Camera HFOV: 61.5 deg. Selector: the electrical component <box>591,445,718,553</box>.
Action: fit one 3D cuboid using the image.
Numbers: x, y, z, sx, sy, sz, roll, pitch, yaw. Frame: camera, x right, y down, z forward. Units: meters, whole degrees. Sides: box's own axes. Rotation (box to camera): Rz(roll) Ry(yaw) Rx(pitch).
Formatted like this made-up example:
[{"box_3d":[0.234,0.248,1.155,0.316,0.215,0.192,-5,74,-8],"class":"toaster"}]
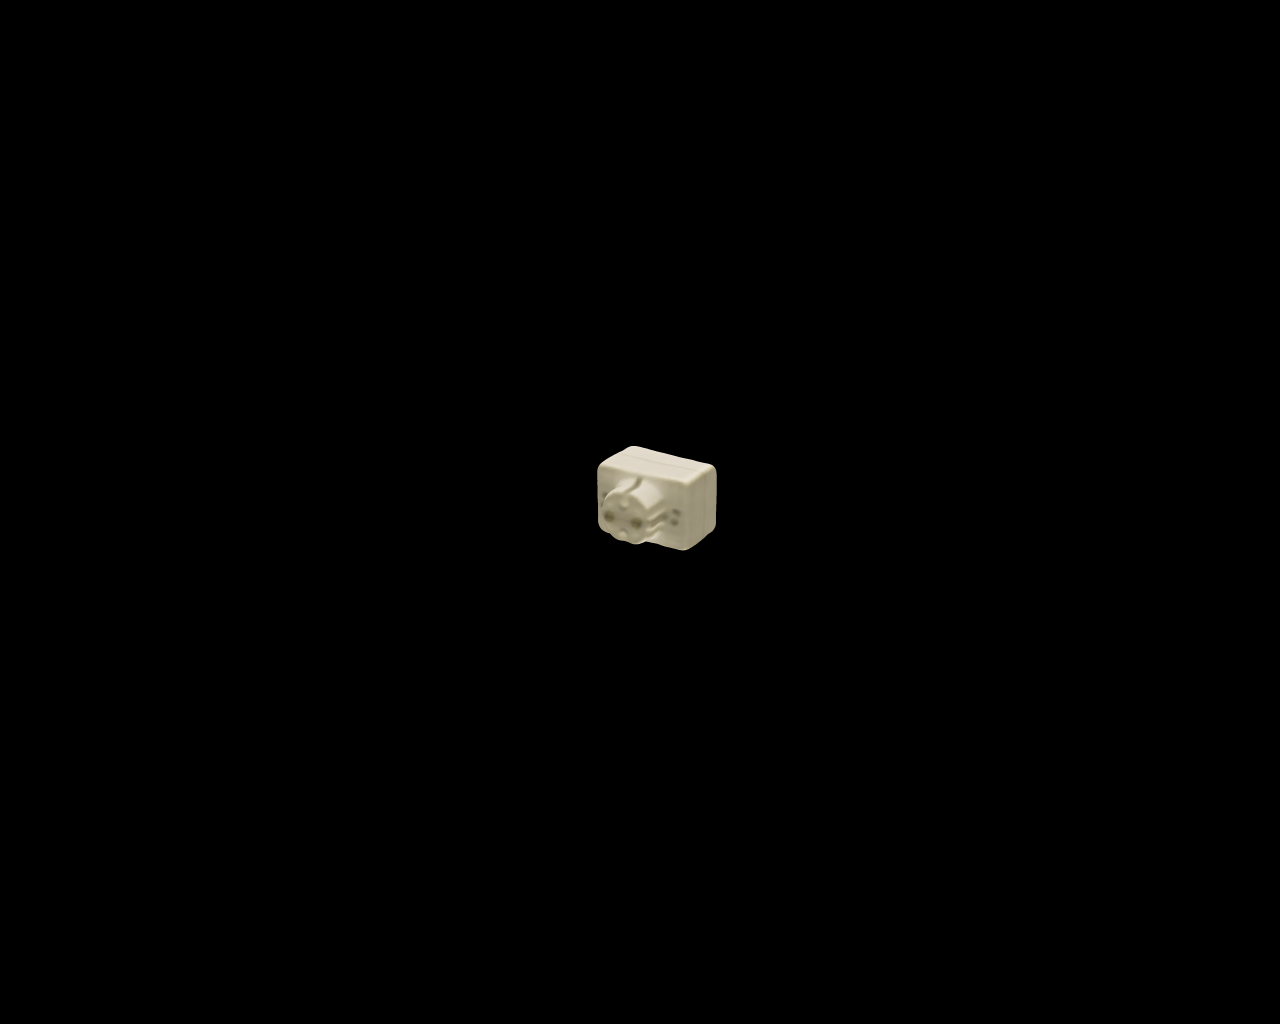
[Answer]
[{"box_3d":[0.001,-0.003,0.650,0.066,0.047,0.077,14,27,29],"class":"electrical component"}]
